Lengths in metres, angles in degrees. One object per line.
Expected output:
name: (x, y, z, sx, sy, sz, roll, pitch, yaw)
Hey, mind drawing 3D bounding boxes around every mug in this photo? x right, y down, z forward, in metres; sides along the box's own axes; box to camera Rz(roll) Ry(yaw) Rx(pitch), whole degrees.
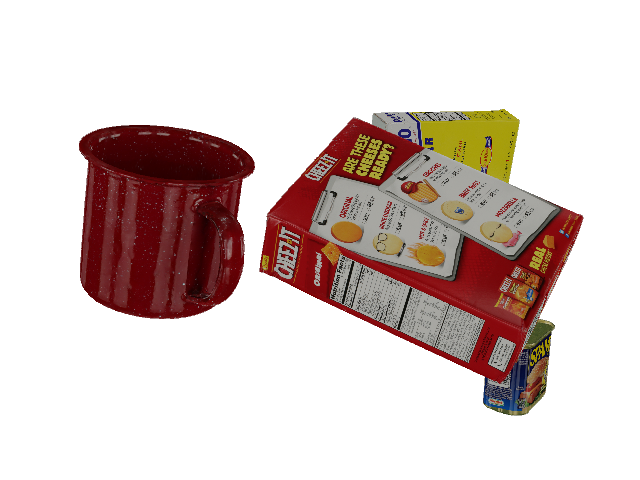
mug: (-0.079, -0.005, 0.571, 0.093, 0.081, 0.117, -11, 30, -42)

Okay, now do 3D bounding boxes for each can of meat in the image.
can of meat: (0.220, 0.139, 1.191, 0.058, 0.084, 0.101, 10, 15, 28)

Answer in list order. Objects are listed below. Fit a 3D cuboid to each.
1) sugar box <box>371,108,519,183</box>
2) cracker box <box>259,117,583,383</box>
sugar box: (0.145, -0.105, 1.272, 0.176, 0.093, 0.048, -6, 27, -21)
cracker box: (0.082, 0.003, 0.855, 0.214, 0.072, 0.164, 24, 42, 14)
